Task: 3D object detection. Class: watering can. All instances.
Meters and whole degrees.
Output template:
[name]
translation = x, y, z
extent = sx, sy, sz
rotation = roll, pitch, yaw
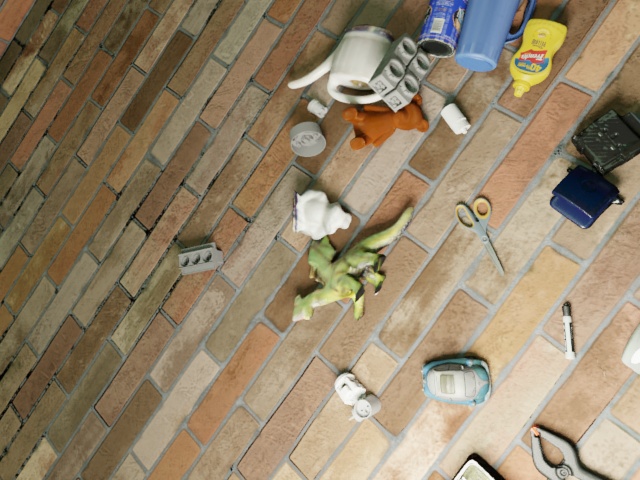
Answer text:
[watering can]
translation = 0.074, -0.501, 1.459
extent = 0.349, 0.103, 0.225
rotation = 17, 86, 30

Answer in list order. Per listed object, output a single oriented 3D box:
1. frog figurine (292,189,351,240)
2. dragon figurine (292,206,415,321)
[frog figurine]
translation = 0.004, -0.071, 1.414
extent = 0.159, 0.120, 0.140
rotation = 3, 68, -5
[dragon figurine]
translation = 0.062, 0.052, 1.361
extent = 0.245, 0.120, 0.412
rotation = 28, 83, 34
